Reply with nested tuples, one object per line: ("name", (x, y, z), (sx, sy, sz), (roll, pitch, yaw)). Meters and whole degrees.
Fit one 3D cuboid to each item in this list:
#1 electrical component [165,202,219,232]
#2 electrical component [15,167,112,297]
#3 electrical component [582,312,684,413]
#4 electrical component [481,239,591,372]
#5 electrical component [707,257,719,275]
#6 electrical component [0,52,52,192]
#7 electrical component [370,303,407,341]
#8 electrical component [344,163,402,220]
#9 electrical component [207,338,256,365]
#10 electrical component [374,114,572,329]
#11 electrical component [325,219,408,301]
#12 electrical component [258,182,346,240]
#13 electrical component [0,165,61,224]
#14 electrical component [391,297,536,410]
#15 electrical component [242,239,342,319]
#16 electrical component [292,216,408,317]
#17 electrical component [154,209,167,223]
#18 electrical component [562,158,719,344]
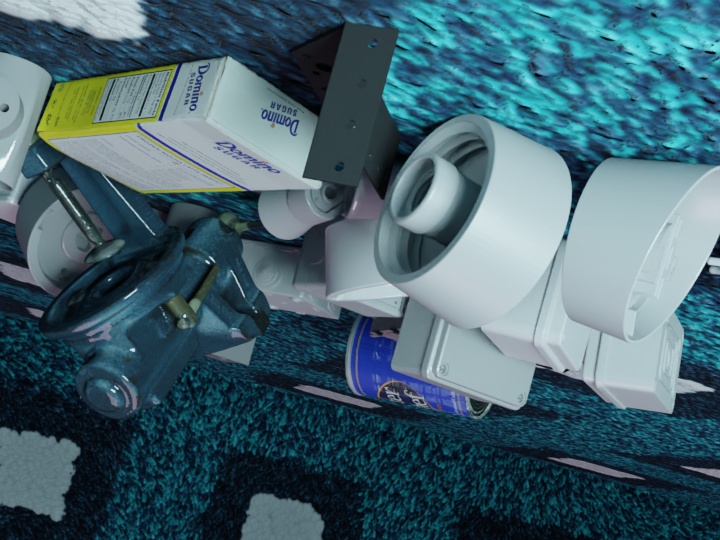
("electrical component", (-0.149, -0.030, 0.952), (0.055, 0.047, 0.055), (14, 168, 3))
("electrical component", (-0.230, -0.035, 0.886), (0.108, 0.108, 0.060), (26, -168, -45))
("electrical component", (0.227, 0.070, 0.889), (0.057, 0.078, 0.113), (6, 166, 26))
("electrical component", (0.136, 0.025, 0.788), (0.057, 0.078, 0.113), (13, 169, 22))
("electrical component", (0.244, 0.003, 0.628), (0.079, 0.044, 0.077), (9, 168, 24))
("electrical component", (-0.224, -0.095, 0.655), (0.044, 0.077, 0.079), (16, 168, -6))
("electrical component", (0.054, 0.033, 0.961), (0.079, 0.063, 0.121), (19, 168, -18))
("electrical component", (0.027, -0.047, 0.671), (0.065, 0.044, 0.044), (12, 169, -10))
("electrical component", (-0.196, 0.022, 1.116), (0.186, 0.105, 0.060), (21, 167, -28))
("electrical component", (0.051, -0.030, 0.565), (0.060, 0.108, 0.108), (27, 164, -26))
("electrical component", (0.027, -0.016, 0.743), (0.108, 0.060, 0.108), (-7, 173, -1))
("electrical component", (-0.037, -0.047, 0.748), (0.044, 0.044, 0.065), (21, 162, -28))
("electrical component", (-0.284, -0.066, 0.941), (0.100, 0.048, 0.100), (3, 164, 44))
("electrical component", (0.092, 0.045, 0.862), (0.109, 0.108, 0.056), (23, 169, -36))
("electrical component", (-0.067, 0.010, 1.041), (0.100, 0.048, 0.100), (9, 167, 27))
("electrical component", (0.000, 0.000, 0.873), (0.096, 0.061, 0.061), (22, 166, -33))
("electrical component", (-0.192, -0.019, 1.035), (0.113, 0.057, 0.078), (20, 167, -27))
("electrical component", (0.148, -0.011, 0.560), (0.064, 0.099, 0.099), (15, 170, 29))
